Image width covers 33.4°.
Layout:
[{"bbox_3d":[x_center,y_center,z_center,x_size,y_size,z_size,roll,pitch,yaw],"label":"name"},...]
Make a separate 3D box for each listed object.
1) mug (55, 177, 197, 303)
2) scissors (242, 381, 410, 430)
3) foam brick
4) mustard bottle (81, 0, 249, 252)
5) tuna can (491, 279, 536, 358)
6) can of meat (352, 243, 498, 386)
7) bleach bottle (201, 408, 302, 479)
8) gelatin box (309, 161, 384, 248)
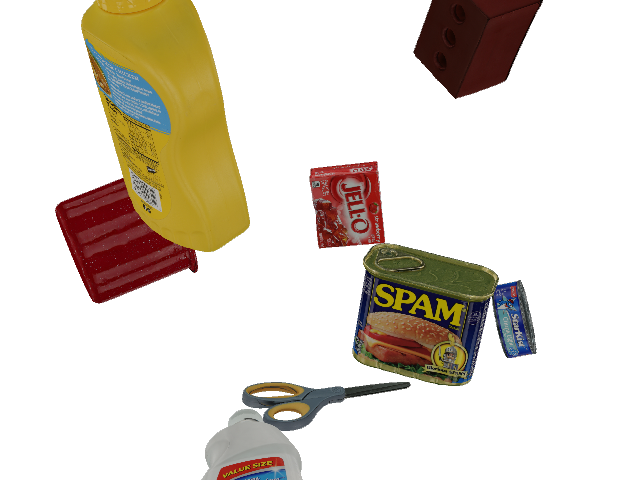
[{"bbox_3d":[-0.152,-0.006,0.816,0.081,0.093,0.117,-23,21,-14],"label":"mug"},{"bbox_3d":[0.013,0.184,1.203,0.201,0.016,0.096,2,23,-9],"label":"scissors"},{"bbox_3d":[0.107,-0.147,0.739,0.051,0.053,0.078,-24,-28,-28],"label":"foam brick"},{"bbox_3d":[-0.094,-0.087,0.614,0.058,0.191,0.096,-34,49,-24],"label":"mustard bottle"},{"bbox_3d":[0.220,0.090,1.214,0.034,0.086,0.086,-13,-3,14],"label":"tuna can"},{"bbox_3d":[0.078,0.059,0.827,0.102,0.084,0.057,14,25,13],"label":"can of meat"},{"bbox_3d":[-0.058,0.212,0.786,0.102,0.068,0.251,-4,28,-4],"label":"bleach bottle"},{"bbox_3d":[0.029,-0.038,1.146,0.073,0.089,0.030,-5,29,5],"label":"gelatin box"}]
